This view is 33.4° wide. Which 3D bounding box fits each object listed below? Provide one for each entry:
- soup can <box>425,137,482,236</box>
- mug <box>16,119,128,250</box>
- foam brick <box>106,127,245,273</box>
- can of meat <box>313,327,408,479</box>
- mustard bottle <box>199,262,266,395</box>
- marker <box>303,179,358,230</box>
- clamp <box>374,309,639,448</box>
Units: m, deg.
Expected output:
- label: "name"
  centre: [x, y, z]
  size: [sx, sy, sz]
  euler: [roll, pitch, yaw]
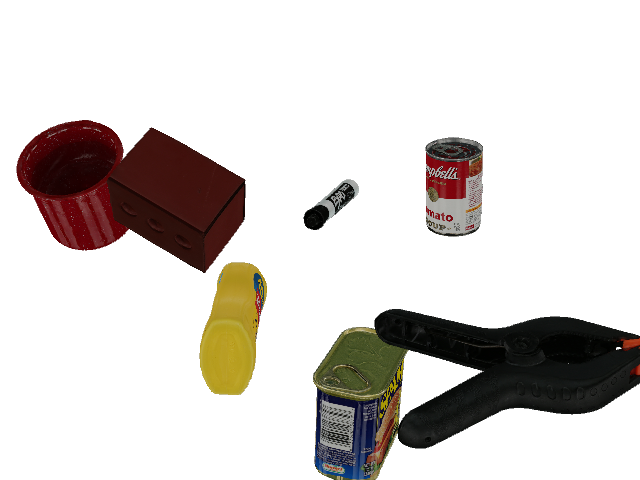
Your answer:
- label: "soup can"
  centre: [0.160, -0.064, 1.283]
  size: [0.068, 0.102, 0.068]
  euler: [-2, 27, 1]
- label: "mug"
  centre: [-0.212, -0.055, 0.954]
  size: [0.093, 0.117, 0.081]
  euler: [-5, -39, 3]
- label: "foam brick"
  centre: [-0.095, -0.027, 0.708]
  size: [0.078, 0.051, 0.053]
  euler: [29, -27, 12]
- label: "can of meat"
  centre: [0.031, 0.130, 0.841]
  size: [0.057, 0.084, 0.102]
  euler: [10, 25, 16]
- label: "mustard bottle"
  centre: [-0.092, 0.079, 1.174]
  size: [0.058, 0.096, 0.191]
  euler: [2, 28, 2]
- label: "marker"
  centre: [0.010, -0.033, 0.961]
  size: [0.020, 0.020, 0.121]
  euler: [0, 16, 18]
- label: "clamp"
  centre: [0.117, 0.083, 0.650]
  size: [0.171, 0.039, 0.120]
  euler: [-1, 37, 6]
